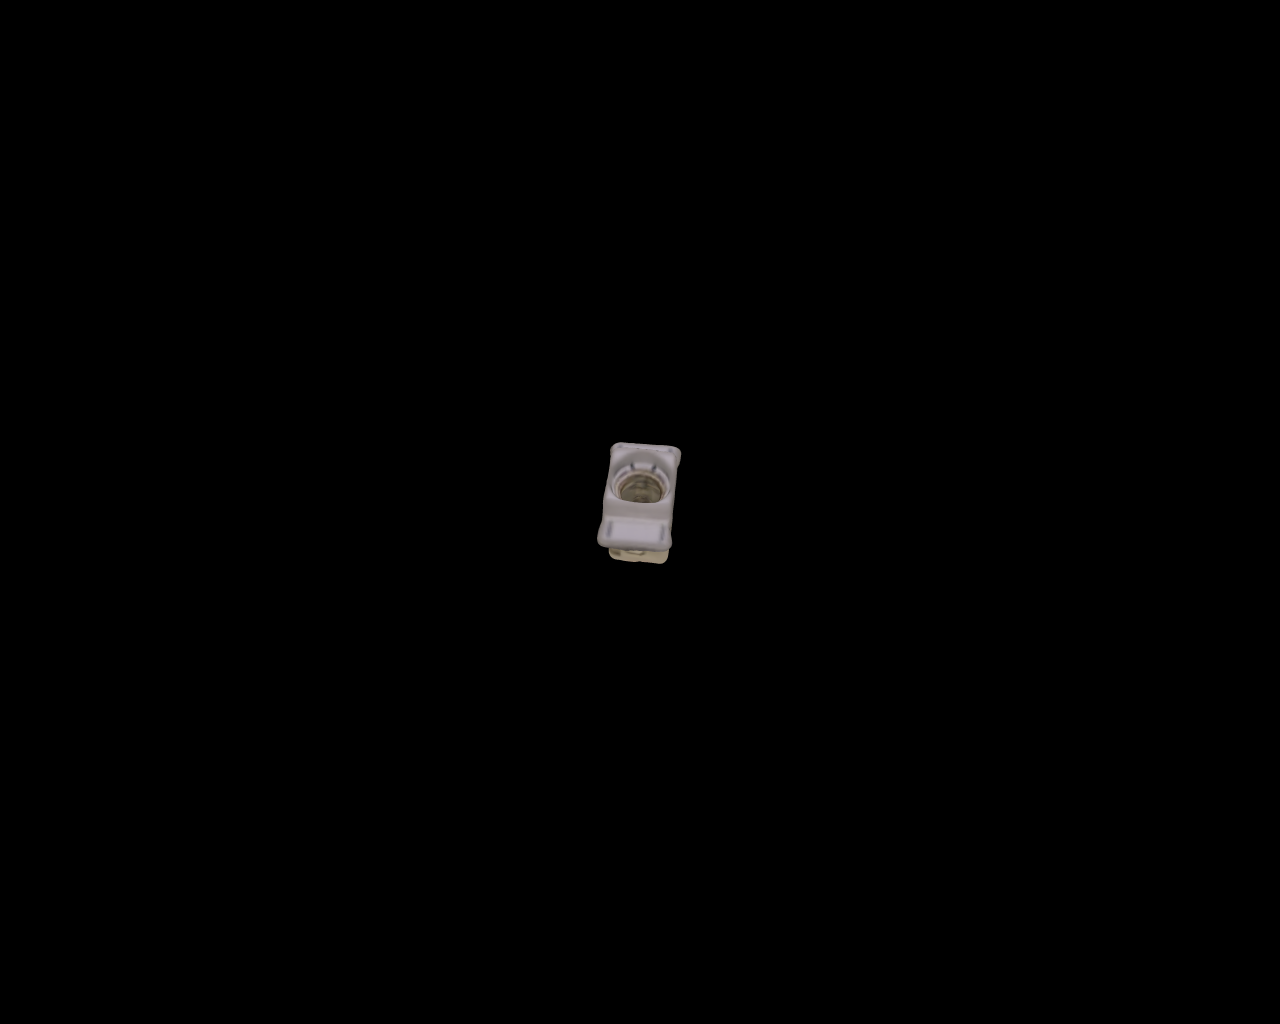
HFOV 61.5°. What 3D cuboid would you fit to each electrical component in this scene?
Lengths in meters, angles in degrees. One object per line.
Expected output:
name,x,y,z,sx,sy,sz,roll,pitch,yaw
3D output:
electrical component,0.001,-0.003,0.650,0.042,0.081,0.063,5,-39,5
